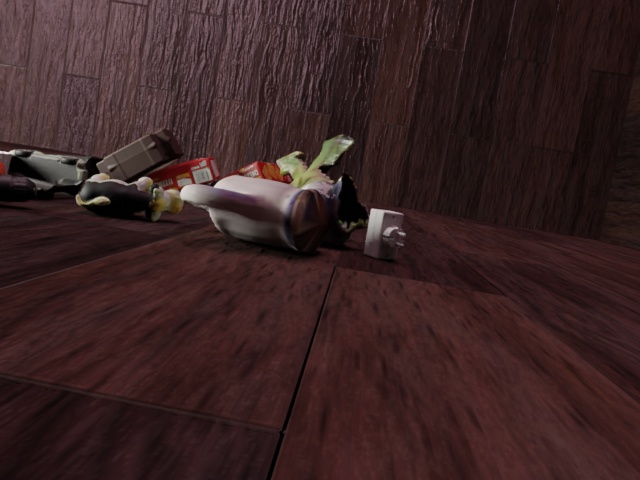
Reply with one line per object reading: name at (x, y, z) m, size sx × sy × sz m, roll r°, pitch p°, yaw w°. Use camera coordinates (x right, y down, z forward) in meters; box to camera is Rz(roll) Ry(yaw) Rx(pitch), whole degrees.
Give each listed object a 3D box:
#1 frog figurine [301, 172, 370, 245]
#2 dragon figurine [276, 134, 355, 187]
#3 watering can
frog figurine at (0.003, -0.050, 0.990) m, size 0.158 × 0.125 × 0.135 m, roll -9°, pitch -44°, yaw 47°
dragon figurine at (0.006, -0.154, 1.250) m, size 0.121 × 0.244 × 0.412 m, roll 29°, pitch -10°, yaw -37°
watering can at (-0.086, -0.043, 0.875) m, size 0.225 × 0.104 × 0.346 m, roll 12°, pitch -2°, yaw 17°
